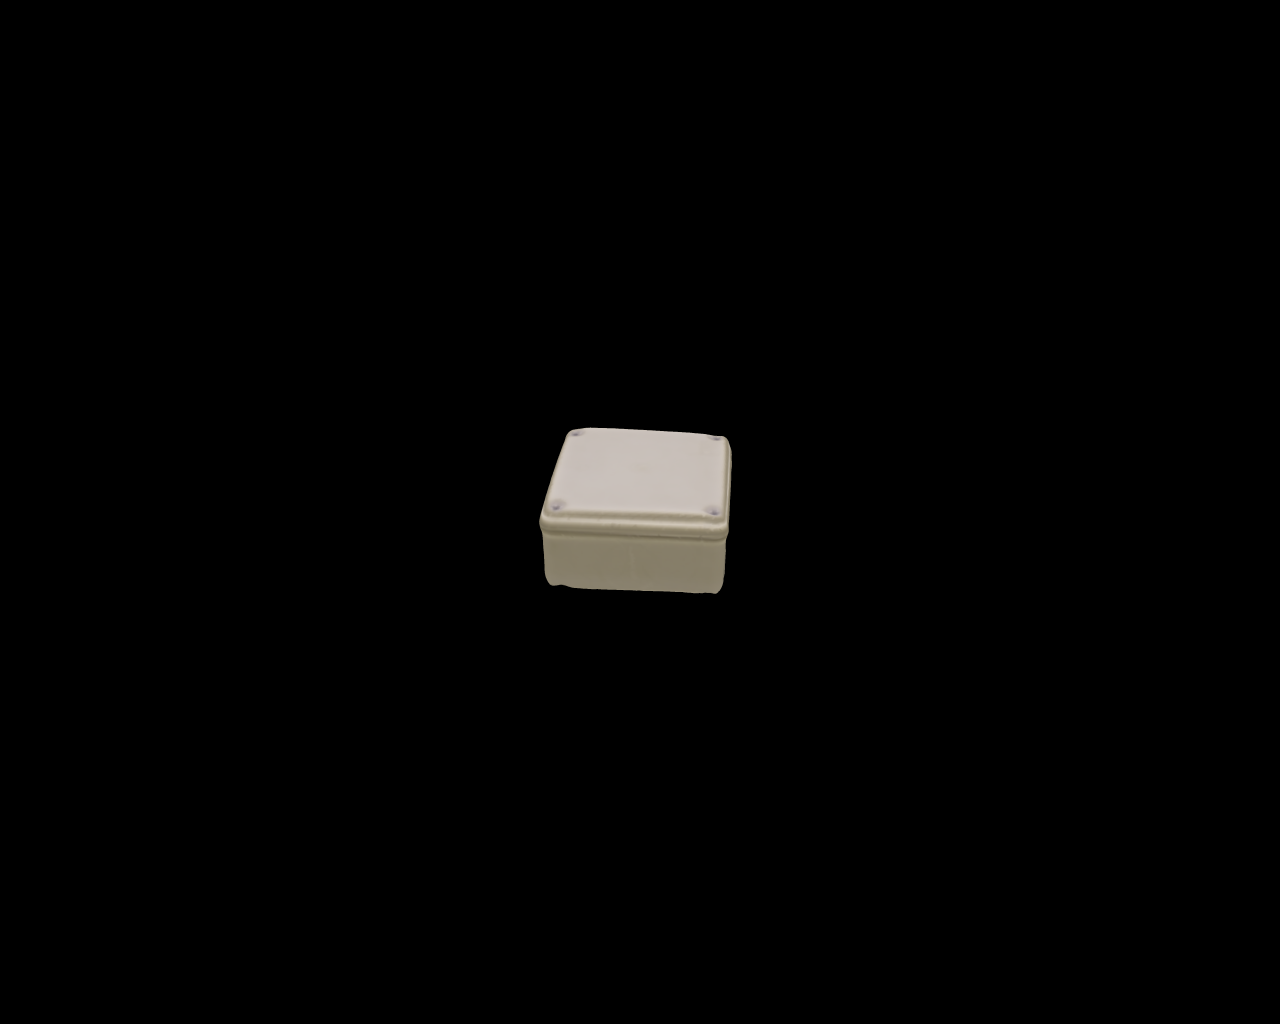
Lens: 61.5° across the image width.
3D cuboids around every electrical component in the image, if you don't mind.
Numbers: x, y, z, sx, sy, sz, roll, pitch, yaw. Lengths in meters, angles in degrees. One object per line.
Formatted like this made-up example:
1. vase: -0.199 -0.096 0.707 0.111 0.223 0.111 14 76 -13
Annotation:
1. electrical component: 0.001 -0.003 0.650 0.109 0.056 0.109 3 32 5
